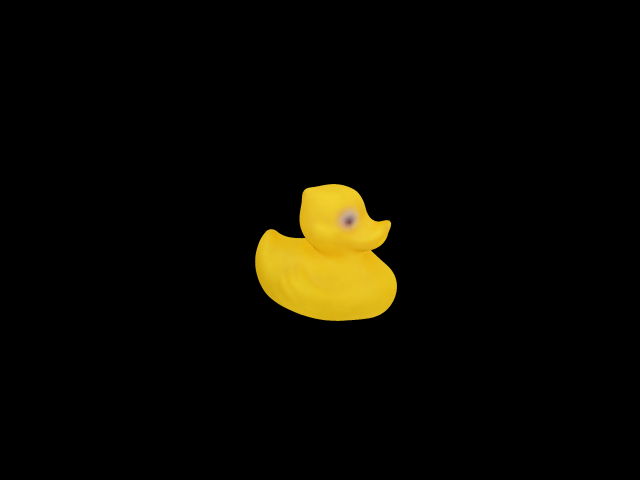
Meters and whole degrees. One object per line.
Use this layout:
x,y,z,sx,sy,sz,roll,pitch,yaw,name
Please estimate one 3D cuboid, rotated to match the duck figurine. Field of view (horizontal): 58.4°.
0.004,0.001,0.400,0.104,0.086,0.078,11,32,18,duck figurine
